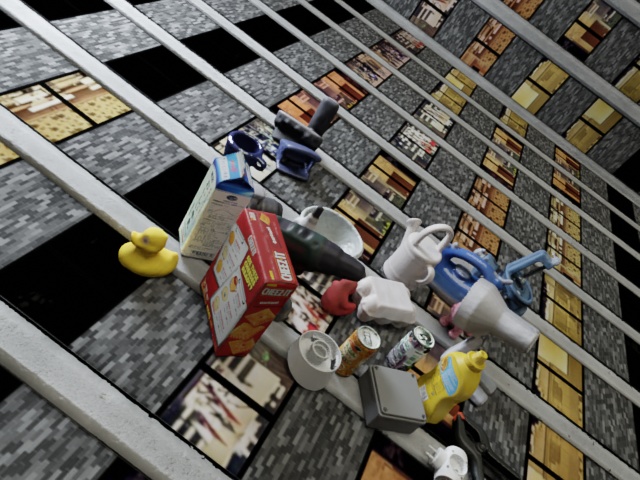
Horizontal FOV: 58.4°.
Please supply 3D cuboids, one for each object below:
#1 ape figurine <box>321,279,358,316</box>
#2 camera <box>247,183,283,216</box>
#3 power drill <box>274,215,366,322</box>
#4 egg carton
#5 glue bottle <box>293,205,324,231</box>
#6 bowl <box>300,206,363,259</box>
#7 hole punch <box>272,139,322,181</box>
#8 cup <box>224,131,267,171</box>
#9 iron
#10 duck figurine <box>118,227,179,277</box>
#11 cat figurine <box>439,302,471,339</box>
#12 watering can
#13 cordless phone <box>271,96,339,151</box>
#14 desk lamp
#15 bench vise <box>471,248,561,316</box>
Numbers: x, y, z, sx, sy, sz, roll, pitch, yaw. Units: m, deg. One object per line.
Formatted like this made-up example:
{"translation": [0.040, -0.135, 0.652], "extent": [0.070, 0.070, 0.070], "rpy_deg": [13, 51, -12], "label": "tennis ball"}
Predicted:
{"translation": [0.049, 0.113, 1.217], "extent": [0.076, 0.092, 0.077], "rpy_deg": [8, 44, -34], "label": "ape figurine"}
{"translation": [-0.145, -0.063, 1.243], "extent": [0.137, 0.100, 0.143], "rpy_deg": [13, 42, -30], "label": "camera"}
{"translation": [-0.052, 0.058, 1.094], "extent": [0.230, 0.208, 0.076], "rpy_deg": [35, 35, -3], "label": "power drill"}
{"translation": [0.145, 0.141, 1.286], "extent": [0.151, 0.069, 0.107], "rpy_deg": [13, 42, -30], "label": "egg carton"}
{"translation": [-0.039, -0.012, 1.213], "extent": [0.078, 0.173, 0.037], "rpy_deg": [43, 36, 8], "label": "glue bottle"}
{"translation": [0.012, 0.005, 1.322], "extent": [0.168, 0.074, 0.167], "rpy_deg": [23, 38, -19], "label": "bowl"}
{"translation": [-0.059, -0.226, 1.507], "extent": [0.109, 0.091, 0.101], "rpy_deg": [19, 39, -23], "label": "hole punch"}
{"translation": [-0.182, -0.187, 1.356], "extent": [0.117, 0.095, 0.092], "rpy_deg": [44, 36, 10], "label": "cup"}
{"translation": [0.361, 0.079, 1.477], "extent": [0.258, 0.141, 0.119], "rpy_deg": [39, 35, 3], "label": "iron"}
{"translation": [-0.301, 0.015, 1.036], "extent": [0.105, 0.086, 0.077], "rpy_deg": [17, 40, -25], "label": "duck figurine"}
{"translation": [0.354, 0.181, 1.377], "extent": [0.128, 0.117, 0.067], "rpy_deg": [-4, 52, -42], "label": "cat figurine"}
{"translation": [0.243, 0.023, 1.395], "extent": [0.101, 0.194, 0.172], "rpy_deg": [-7, 54, -44], "label": "watering can"}
{"translation": [-0.037, -0.334, 1.565], "extent": [0.148, 0.185, 0.094], "rpy_deg": [31, 36, -7], "label": "cordless phone"}
{"translation": [0.362, 0.218, 1.260], "extent": [0.203, 0.213, 0.118], "rpy_deg": [48, 37, 15], "label": "desk lamp"}
{"translation": [0.513, 0.089, 1.527], "extent": [0.208, 0.219, 0.121], "rpy_deg": [30, 36, -9], "label": "bench vise"}
